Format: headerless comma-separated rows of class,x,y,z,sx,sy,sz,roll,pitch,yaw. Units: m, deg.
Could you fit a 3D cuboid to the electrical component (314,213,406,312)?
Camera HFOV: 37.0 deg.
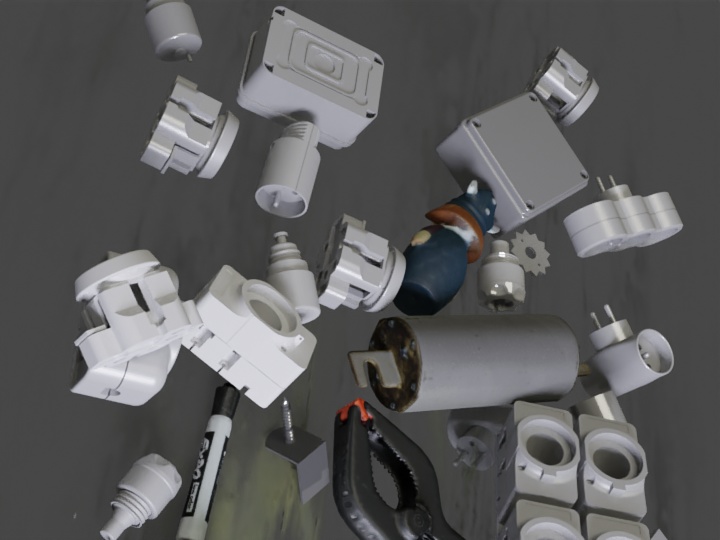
electrical component,0.000,0.000,0.871,0.057,0.058,0.078,24,55,-18

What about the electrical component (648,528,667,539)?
electrical component,0.246,0.302,0.873,0.089,0.062,0.150,-35,88,-40

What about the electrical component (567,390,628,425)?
electrical component,0.219,0.151,0.946,0.043,0.043,0.081,-12,74,-37

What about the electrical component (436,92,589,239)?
electrical component,0.145,-0.101,1.019,0.109,0.056,0.108,-28,84,-40

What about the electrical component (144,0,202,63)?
electrical component,-0.158,-0.209,0.886,0.040,0.040,0.078,-9,71,-36

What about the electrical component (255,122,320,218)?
electrical component,-0.056,-0.088,0.889,0.043,0.043,0.081,26,55,-20

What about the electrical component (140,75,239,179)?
electrical component,-0.131,-0.107,0.840,0.057,0.058,0.078,26,54,-17

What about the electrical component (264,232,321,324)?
electrical component,-0.056,0.008,0.841,0.040,0.040,0.078,2,65,-33

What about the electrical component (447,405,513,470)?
electrical component,0.112,0.152,0.963,0.079,0.077,0.043,-39,118,-43

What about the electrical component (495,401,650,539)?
electrical component,0.164,0.194,0.826,0.105,0.060,0.186,12,43,-5

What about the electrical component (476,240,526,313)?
electrical component,0.125,0.004,0.961,0.043,0.043,0.062,18,57,-25

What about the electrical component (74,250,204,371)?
electrical component,-0.148,0.024,0.689,0.078,0.058,0.057,-20,81,-39

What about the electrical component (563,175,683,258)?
electrical component,0.258,-0.061,1.076,0.138,0.052,0.073,-9,72,-36

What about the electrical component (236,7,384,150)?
electrical component,-0.043,-0.163,0.927,0.113,0.057,0.078,22,56,-23

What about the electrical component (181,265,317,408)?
electrical component,-0.081,0.045,0.784,0.089,0.055,0.050,40,25,-10

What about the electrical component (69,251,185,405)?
electrical component,-0.160,0.042,0.746,0.059,0.054,0.095,17,58,-25

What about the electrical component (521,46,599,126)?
electrical component,0.207,-0.185,1.104,0.057,0.058,0.078,37,51,-8

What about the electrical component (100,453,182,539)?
electrical component,-0.147,0.152,0.710,0.035,0.035,0.061,44,53,-6

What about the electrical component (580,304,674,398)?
electrical component,0.233,0.070,0.975,0.043,0.077,0.079,-13,73,-37
